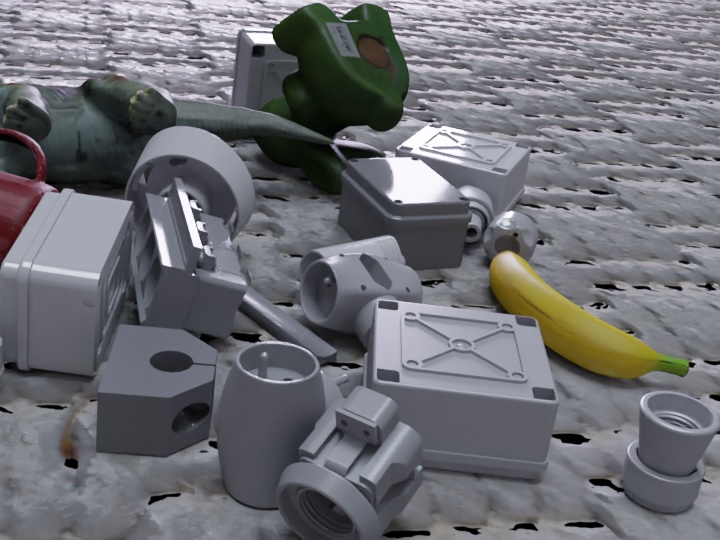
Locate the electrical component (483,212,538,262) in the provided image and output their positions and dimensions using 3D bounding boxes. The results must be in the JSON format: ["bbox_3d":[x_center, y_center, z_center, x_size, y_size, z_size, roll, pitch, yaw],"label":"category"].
[{"bbox_3d":[0.129,-0.029,0.904,0.043,0.043,0.062,13,24,12],"label":"electrical component"}]

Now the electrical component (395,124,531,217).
[{"bbox_3d":[0.096,-0.091,1.015,0.109,0.056,0.109,15,25,16],"label":"electrical component"}]

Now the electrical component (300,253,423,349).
[{"bbox_3d":[0.009,0.029,0.737,0.077,0.043,0.079,3,40,-40],"label":"electrical component"}]

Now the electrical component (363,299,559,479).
[{"bbox_3d":[0.057,0.069,0.652,0.109,0.056,0.108,7,25,-2],"label":"electrical component"}]

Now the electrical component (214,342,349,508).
[{"bbox_3d":[-0.035,0.077,0.581,0.044,0.077,0.079,26,30,36],"label":"electrical component"}]

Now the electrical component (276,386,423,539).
[{"bbox_3d":[-0.005,0.106,0.539,0.058,0.078,0.057,21,46,24],"label":"electrical component"}]

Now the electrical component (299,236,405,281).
[{"bbox_3d":[0.000,0.000,0.802,0.081,0.043,0.043,-12,31,-36],"label":"electrical component"}]

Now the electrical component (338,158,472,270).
[{"bbox_3d":[0.036,-0.050,0.905,0.078,0.057,0.113,-4,27,-24],"label":"electrical component"}]

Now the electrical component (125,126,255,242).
[{"bbox_3d":[-0.131,-0.058,0.829,0.099,0.099,0.064,10,31,4],"label":"electrical component"}]

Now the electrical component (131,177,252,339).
[{"bbox_3d":[-0.119,-0.003,0.739,0.063,0.078,0.121,15,20,-22],"label":"electrical component"}]

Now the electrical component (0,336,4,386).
[{"bbox_3d":[-0.224,0.042,0.621,0.035,0.061,0.035,6,24,-3],"label":"electrical component"}]

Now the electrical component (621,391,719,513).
[{"bbox_3d":[0.176,0.103,0.613,0.045,0.055,0.045,7,24,-3],"label":"electrical component"}]

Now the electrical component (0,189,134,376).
[{"bbox_3d":[-0.184,0.006,0.682,0.057,0.078,0.113,8,30,-4],"label":"electrical component"}]

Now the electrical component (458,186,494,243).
[{"bbox_3d":[0.094,-0.044,0.927,0.043,0.043,0.062,7,26,-1],"label":"electrical component"}]

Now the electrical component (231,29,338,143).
[{"bbox_3d":[-0.075,-0.191,1.120,0.109,0.108,0.056,-3,29,-22],"label":"electrical component"}]
